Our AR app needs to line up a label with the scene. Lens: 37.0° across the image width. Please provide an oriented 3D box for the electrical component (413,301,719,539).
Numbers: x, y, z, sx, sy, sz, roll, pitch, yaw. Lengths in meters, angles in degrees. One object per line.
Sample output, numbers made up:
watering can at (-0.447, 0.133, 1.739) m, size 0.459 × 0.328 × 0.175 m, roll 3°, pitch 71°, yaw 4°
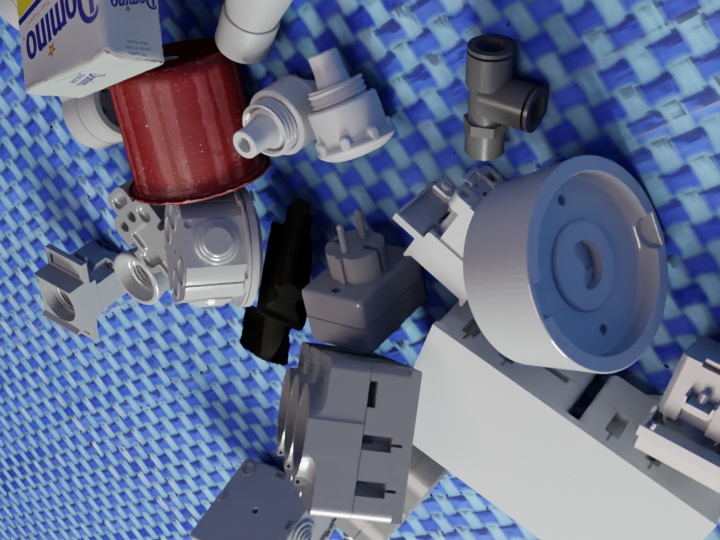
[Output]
electrical component at (0.120, 0.102, 0.648) m, size 0.186 × 0.060 × 0.105 m, roll 35°, pitch 138°, yaw 15°

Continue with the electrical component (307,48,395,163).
electrical component at (-0.011, -0.096, 0.620) m, size 0.048 × 0.048 × 0.062 m, roll -9°, pitch 108°, yaw 45°

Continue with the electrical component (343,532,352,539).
electrical component at (0.002, 0.243, 0.882) m, size 0.040 × 0.040 × 0.078 m, roll 8°, pitch 126°, yaw 38°

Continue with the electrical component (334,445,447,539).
electrical component at (0.012, 0.149, 0.788) m, size 0.074 × 0.052 × 0.138 m, roll 40°, pitch 139°, yaw 9°

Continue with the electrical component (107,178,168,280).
electrical component at (-0.131, -0.037, 0.764) m, size 0.078 × 0.057 × 0.058 m, roll 53°, pitch 140°, yaw -6°

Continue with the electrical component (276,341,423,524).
electrical component at (-0.013, 0.097, 0.678) m, size 0.062 × 0.089 × 0.150 m, roll 8°, pitch 179°, yaw -10°

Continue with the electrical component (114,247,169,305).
electrical component at (-0.149, -0.007, 0.804) m, size 0.045 × 0.055 × 0.045 m, roll 23°, pitch 134°, yaw 27°

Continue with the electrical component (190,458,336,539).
electrical component at (-0.079, 0.210, 0.884) m, size 0.100 × 0.099 × 0.048 m, roll 13°, pitch 142°, yaw 34°

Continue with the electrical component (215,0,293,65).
electrical component at (-0.062, -0.151, 0.624) m, size 0.044 × 0.044 × 0.065 m, roll 41°, pitch 144°, yaw 8°

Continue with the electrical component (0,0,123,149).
electrical component at (-0.205, -0.147, 0.744) m, size 0.074 × 0.052 × 0.138 m, roll -9°, pitch 115°, yaw 45°

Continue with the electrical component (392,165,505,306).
electrical component at (0.065, -0.021, 0.613) m, size 0.081 × 0.042 × 0.063 m, roll 42°, pitch 138°, yaw 6°

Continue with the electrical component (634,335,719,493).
electrical component at (0.214, 0.088, 0.550) m, size 0.121 × 0.079 × 0.063 m, roll 28°, pitch 114°, yaw 22°

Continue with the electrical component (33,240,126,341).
electrical component at (-0.227, 0.012, 0.882) m, size 0.042 × 0.064 × 0.081 m, roll 25°, pitch 135°, yaw 24°

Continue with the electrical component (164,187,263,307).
electrical component at (-0.095, -0.015, 0.696) m, size 0.080 × 0.051 × 0.080 m, roll 175°, pitch 90°, yaw -70°

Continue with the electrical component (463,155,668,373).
electrical component at (0.100, -0.001, 0.552) m, size 0.060 × 0.108 × 0.108 m, roll -8°, pitch 116°, yaw 51°

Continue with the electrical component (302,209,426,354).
electrical component at (0.000, 0.000, 0.669) m, size 0.047 × 0.066 × 0.076 m, roll 12°, pitch 128°, yaw 35°

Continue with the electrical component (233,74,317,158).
electrical component at (-0.050, -0.088, 0.646) m, size 0.043 × 0.062 × 0.043 m, roll 23°, pitch 134°, yaw 27°
